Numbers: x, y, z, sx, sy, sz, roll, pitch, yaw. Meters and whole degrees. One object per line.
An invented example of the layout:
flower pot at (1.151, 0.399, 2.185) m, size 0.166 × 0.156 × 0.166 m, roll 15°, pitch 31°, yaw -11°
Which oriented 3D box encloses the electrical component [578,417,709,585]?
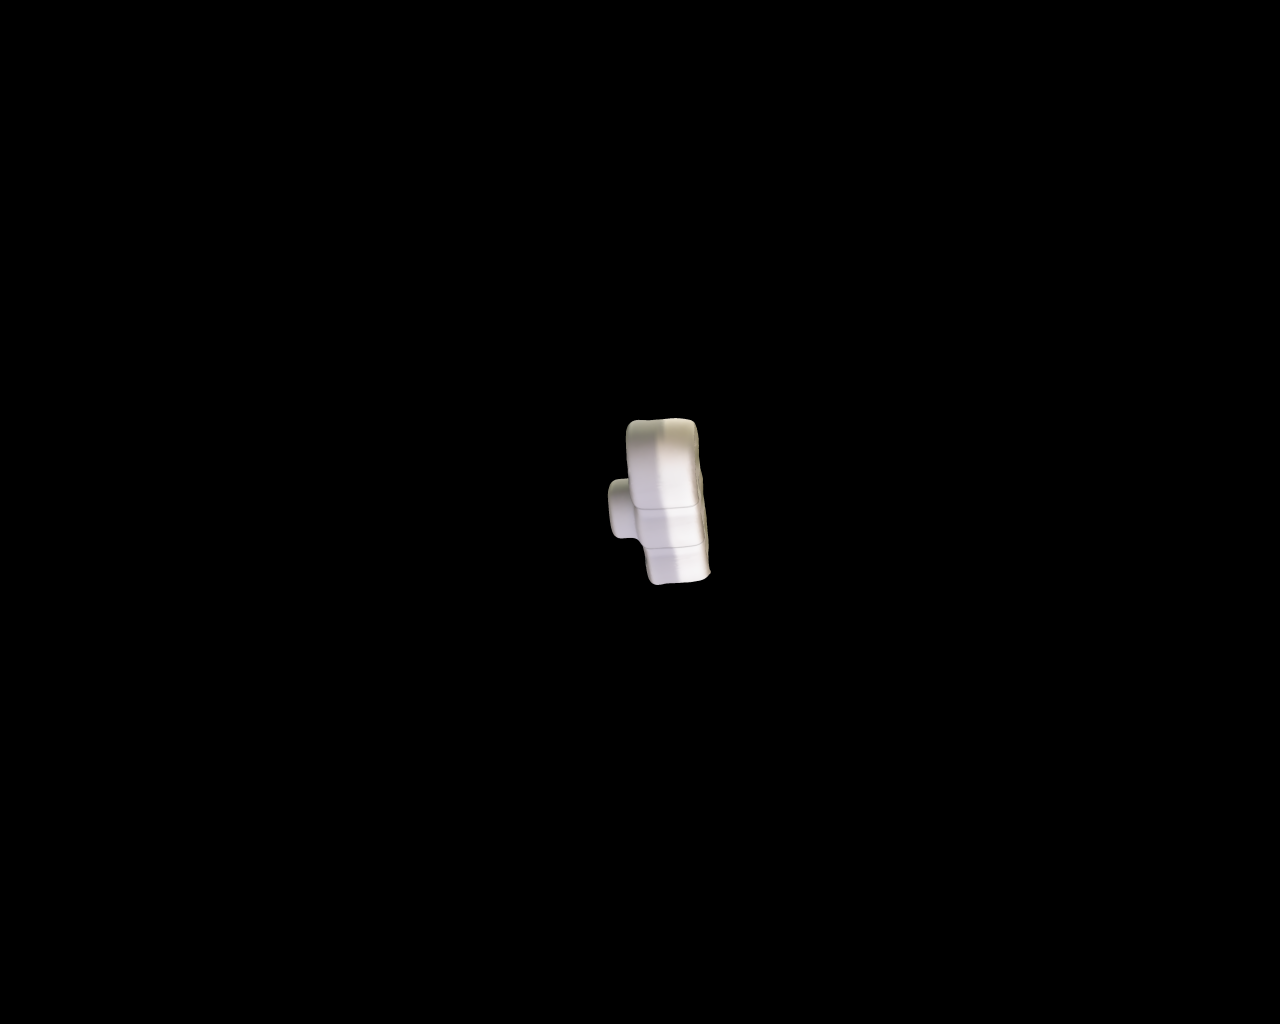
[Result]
electrical component at (0.001, -0.003, 0.650) m, size 0.074 × 0.052 × 0.138 m, roll -3°, pitch -33°, yaw 5°
